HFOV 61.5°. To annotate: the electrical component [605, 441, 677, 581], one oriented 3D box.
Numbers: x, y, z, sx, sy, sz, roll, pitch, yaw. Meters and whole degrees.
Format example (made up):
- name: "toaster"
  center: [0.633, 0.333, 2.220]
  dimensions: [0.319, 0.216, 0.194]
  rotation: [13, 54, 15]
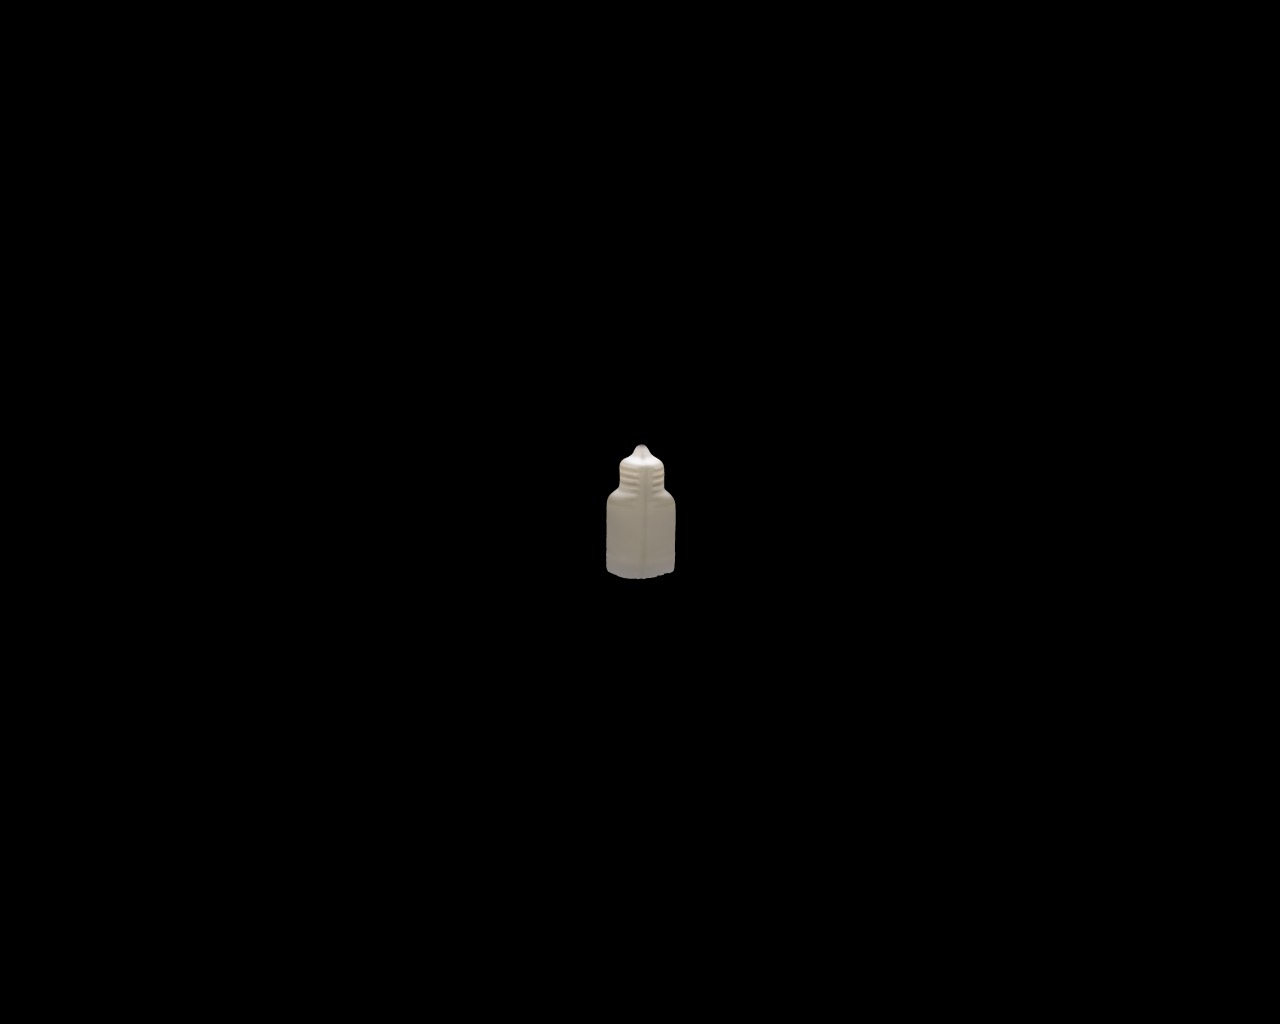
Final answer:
- name: "electrical component"
  center: [0.001, -0.003, 0.650]
  dimensions: [0.043, 0.080, 0.043]
  rotation: [0, 11, 0]
